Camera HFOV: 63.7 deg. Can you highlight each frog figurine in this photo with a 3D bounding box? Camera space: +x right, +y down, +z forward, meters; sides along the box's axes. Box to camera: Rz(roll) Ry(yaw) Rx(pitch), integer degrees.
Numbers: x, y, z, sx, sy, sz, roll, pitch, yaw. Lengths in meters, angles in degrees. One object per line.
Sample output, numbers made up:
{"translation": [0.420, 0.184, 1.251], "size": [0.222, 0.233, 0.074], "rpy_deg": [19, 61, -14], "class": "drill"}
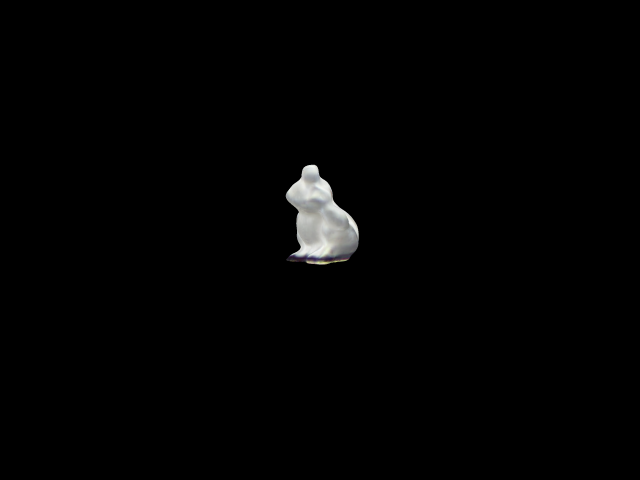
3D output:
{"translation": [0.003, -0.043, 0.850], "size": [0.123, 0.159, 0.137], "rpy_deg": [0, 1, -13], "class": "frog figurine"}
